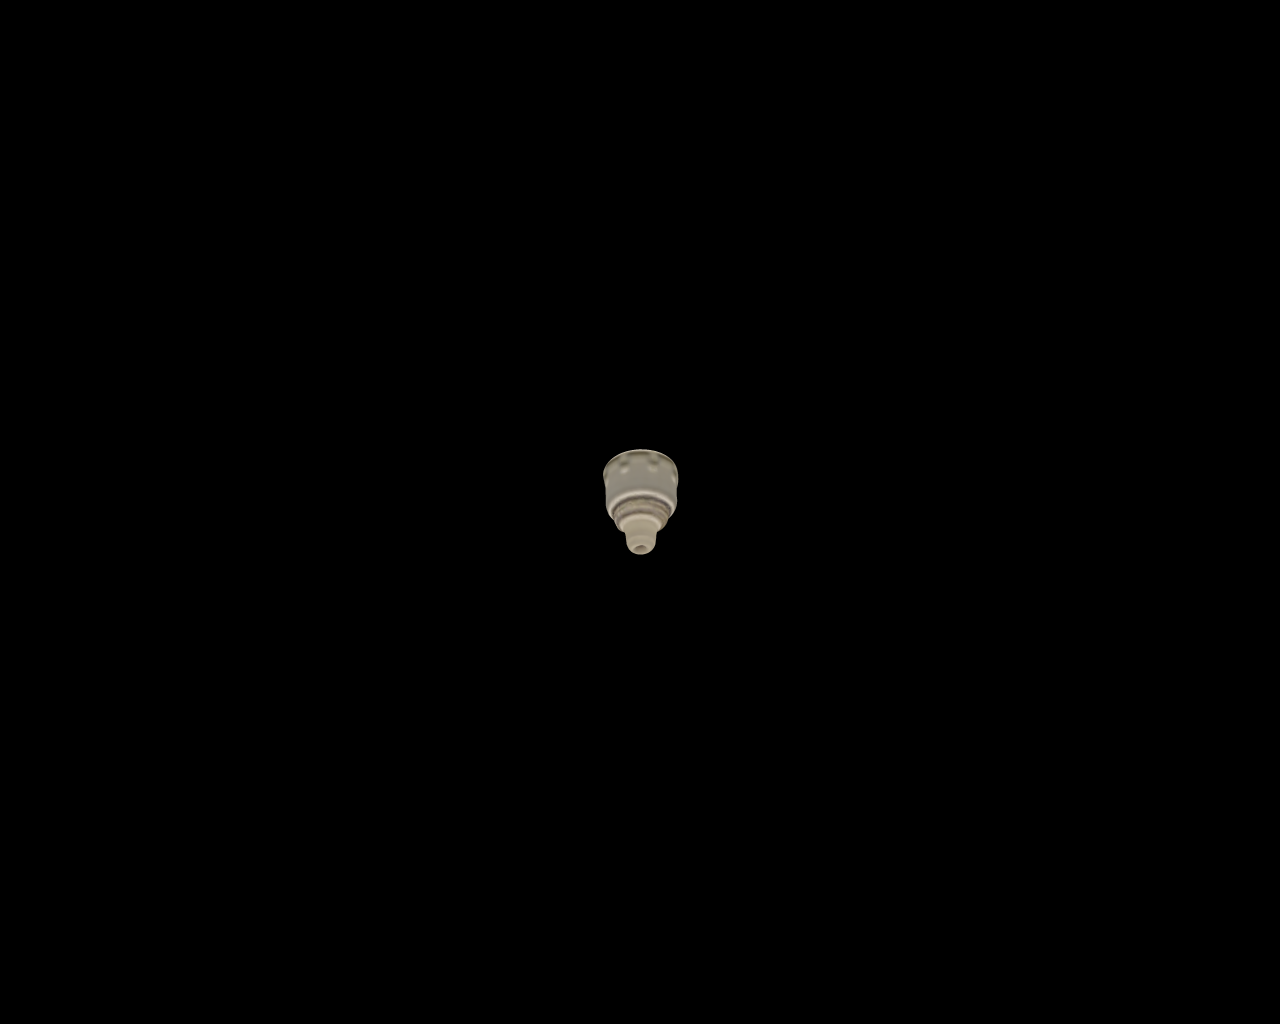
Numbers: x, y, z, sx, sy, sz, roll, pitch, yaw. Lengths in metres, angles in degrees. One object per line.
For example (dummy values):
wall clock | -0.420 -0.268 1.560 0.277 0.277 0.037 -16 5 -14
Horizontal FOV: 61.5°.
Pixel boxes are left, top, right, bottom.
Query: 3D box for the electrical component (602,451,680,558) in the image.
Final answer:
electrical component | 0.001 -0.003 0.650 0.048 0.062 0.048 0 -33 0
